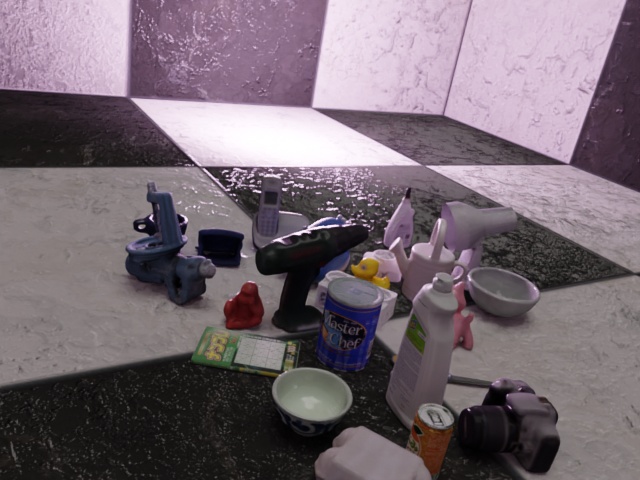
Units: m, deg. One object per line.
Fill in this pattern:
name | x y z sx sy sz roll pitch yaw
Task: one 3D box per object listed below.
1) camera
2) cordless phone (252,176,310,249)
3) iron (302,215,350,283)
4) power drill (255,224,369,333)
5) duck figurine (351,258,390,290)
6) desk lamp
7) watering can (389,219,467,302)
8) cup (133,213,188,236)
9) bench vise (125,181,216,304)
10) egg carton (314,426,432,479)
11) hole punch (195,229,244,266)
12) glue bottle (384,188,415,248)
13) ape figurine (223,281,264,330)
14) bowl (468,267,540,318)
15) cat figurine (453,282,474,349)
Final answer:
camera | 0.288 0.278 0.900 0.137 0.101 0.143 5 24 -11
cordless phone | -0.090 -0.063 1.415 0.148 0.185 0.094 3 24 -17
iron | 0.012 0.005 1.357 0.118 0.141 0.259 21 26 24
power drill | -0.020 0.069 1.112 0.230 0.208 0.075 -5 27 -31
duck figurine | 0.111 0.082 1.293 0.105 0.086 0.077 5 24 -12
desk lamp | 0.385 0.012 1.406 0.203 0.213 0.118 6 24 -10
watering can | 0.247 0.043 1.302 0.173 0.194 0.100 4 24 -14
cup | -0.359 -0.006 1.284 0.118 0.095 0.091 -1 26 -24
bench vise | -0.289 0.001 1.139 0.207 0.220 0.121 13 23 6
egg carton | 0.072 0.316 0.762 0.150 0.069 0.107 21 26 24
hole punch | -0.233 0.001 1.326 0.109 0.091 0.101 5 24 -13
glue bottle | 0.225 -0.060 1.555 0.078 0.173 0.037 -4 27 -29
ape figurine | -0.140 0.121 1.090 0.077 0.092 0.076 20 25 21
bowl | 0.415 0.131 1.323 0.167 0.075 0.167 9 23 -4
cat figurine | 0.277 0.144 1.181 0.067 0.118 0.127 2 25 -19
